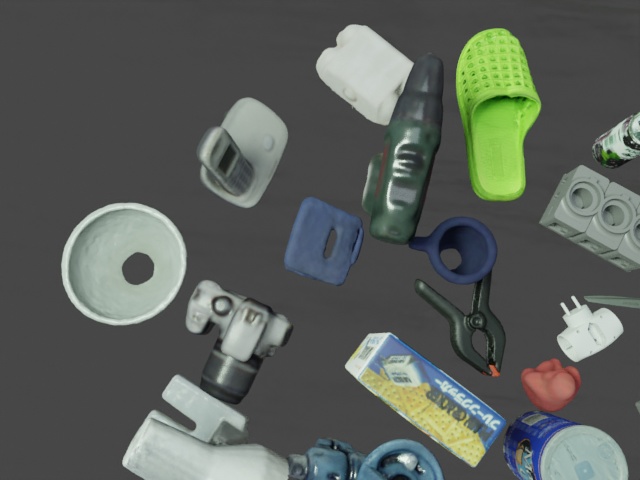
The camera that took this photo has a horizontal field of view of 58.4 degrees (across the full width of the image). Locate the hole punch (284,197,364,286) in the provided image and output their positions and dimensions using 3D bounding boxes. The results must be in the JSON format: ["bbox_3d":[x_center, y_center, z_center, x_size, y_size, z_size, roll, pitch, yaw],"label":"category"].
[{"bbox_3d":[0.007,0.003,0.799,0.101,0.091,0.109,17,81,2],"label":"hole punch"}]

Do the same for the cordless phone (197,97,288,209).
[{"bbox_3d":[-0.108,-0.131,0.771,0.094,0.185,0.148,22,81,3],"label":"cordless phone"}]

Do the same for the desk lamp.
[{"bbox_3d":[-0.140,0.266,0.690,0.203,0.213,0.118,31,81,4],"label":"desk lamp"}]

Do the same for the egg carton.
[{"bbox_3d":[0.073,-0.246,0.853,0.150,0.069,0.107,39,82,5],"label":"egg carton"}]

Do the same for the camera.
[{"bbox_3d":[-0.123,0.140,0.768,0.143,0.101,0.137,24,81,3],"label":"camera"}]

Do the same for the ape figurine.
[{"bbox_3d":[0.318,0.196,0.775,0.078,0.092,0.076,16,81,1],"label":"ape figurine"}]

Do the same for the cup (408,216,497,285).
[{"bbox_3d":[0.176,0.018,0.799,0.117,0.095,0.092,8,80,0],"label":"cup"}]

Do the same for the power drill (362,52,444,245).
[{"bbox_3d":[0.108,-0.101,0.760,0.075,0.208,0.230,11,80,1],"label":"power drill"}]

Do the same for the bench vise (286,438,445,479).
[{"bbox_3d":[0.062,0.309,0.685,0.207,0.219,0.121,-6,81,-2],"label":"bench vise"}]

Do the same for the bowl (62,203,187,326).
[{"bbox_3d":[-0.261,0.036,0.795,0.167,0.075,0.167,0,81,-1],"label":"bowl"}]
